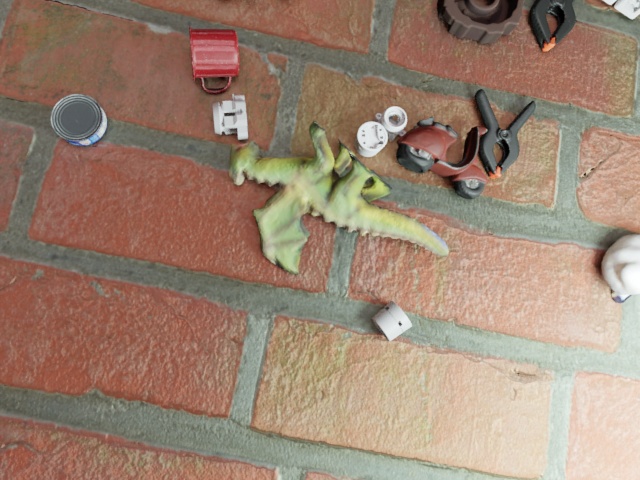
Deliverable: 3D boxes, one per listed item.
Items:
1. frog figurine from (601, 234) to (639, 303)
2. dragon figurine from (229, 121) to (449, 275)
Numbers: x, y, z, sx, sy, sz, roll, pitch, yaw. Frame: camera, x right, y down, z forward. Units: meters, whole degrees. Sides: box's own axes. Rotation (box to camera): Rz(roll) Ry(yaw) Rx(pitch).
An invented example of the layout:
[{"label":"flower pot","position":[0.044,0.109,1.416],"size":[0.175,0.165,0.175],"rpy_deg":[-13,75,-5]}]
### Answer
[{"label":"frog figurine","position":[0.586,0.045,0.905],"size":[0.138,0.158,0.123],"rpy_deg":[-22,83,-9]},{"label":"dragon figurine","position":[0.003,-0.045,0.902],"size":[0.411,0.122,0.242],"rpy_deg":[45,96,4]}]
